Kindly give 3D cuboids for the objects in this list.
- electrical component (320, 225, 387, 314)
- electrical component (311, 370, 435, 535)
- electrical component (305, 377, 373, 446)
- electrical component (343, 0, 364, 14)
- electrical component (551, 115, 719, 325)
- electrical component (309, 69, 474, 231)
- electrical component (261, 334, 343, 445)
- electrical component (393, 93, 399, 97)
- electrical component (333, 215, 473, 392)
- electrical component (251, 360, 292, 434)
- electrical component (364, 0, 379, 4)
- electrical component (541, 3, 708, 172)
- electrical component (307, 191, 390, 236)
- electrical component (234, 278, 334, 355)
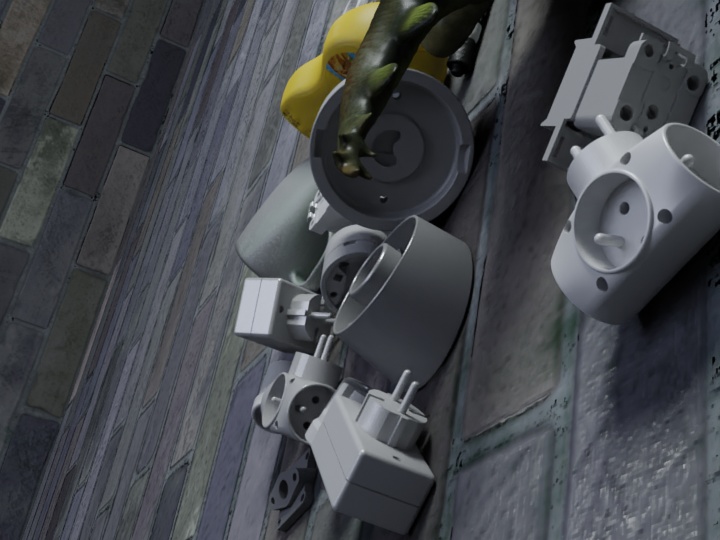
[{"bbox_3d":[0.000,0.000,0.760,0.055,0.055,0.047,-59,15,26],"label":"electrical component"},{"bbox_3d":[0.014,0.094,0.615,0.075,0.047,0.083,-64,17,9],"label":"electrical component"},{"bbox_3d":[-0.007,0.097,0.688,0.046,0.040,0.040,-59,18,7],"label":"electrical component"},{"bbox_3d":[0.010,-0.237,1.029,0.055,0.047,0.055,-56,21,34],"label":"electrical component"},{"bbox_3d":[0.112,-0.031,0.452,0.077,0.044,0.079,-55,44,36],"label":"electrical component"},{"bbox_3d":[0.018,-0.086,0.726,0.108,0.108,0.060,-64,12,14],"label":"electrical component"},{"bbox_3d":[-0.036,0.084,0.781,0.079,0.044,0.077,-71,17,-8],"label":"electrical component"},{"bbox_3d":[0.038,-0.100,0.791,0.044,0.044,0.065,-61,23,20],"label":"electrical component"},{"bbox_3d":[0.029,0.018,0.672,0.099,0.064,0.099,-53,10,14],"label":"electrical component"},{"bbox_3d":[-0.062,0.100,0.848,0.040,0.040,0.046,-53,17,41],"label":"electrical component"},{"bbox_3d":[0.028,-0.201,0.906,0.081,0.064,0.042,-65,17,11],"label":"electrical component"},{"bbox_3d":[0.125,-0.080,0.503,0.081,0.042,0.064,-68,21,0],"label":"electrical component"},{"bbox_3d":[-0.001,-0.043,0.800,0.081,0.064,0.042,-50,23,46],"label":"electrical component"},{"bbox_3d":[-0.046,0.037,0.844,0.077,0.066,0.047,0,74,37],"label":"electrical component"}]
